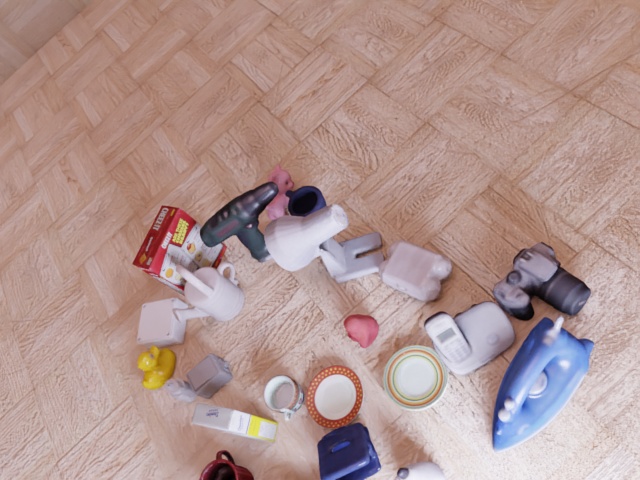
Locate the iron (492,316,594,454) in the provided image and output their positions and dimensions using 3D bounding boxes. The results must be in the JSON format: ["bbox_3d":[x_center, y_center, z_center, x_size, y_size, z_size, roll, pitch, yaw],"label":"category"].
[{"bbox_3d":[0.361,0.248,0.985,0.118,0.142,0.258,29,79,36],"label":"iron"}]

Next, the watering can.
[{"bbox_3d":[-0.272,0.121,1.346,0.100,0.195,0.173,9,68,31],"label":"watering can"}]

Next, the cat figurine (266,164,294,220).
[{"bbox_3d":[-0.104,-0.122,1.443,0.067,0.118,0.128,16,72,33],"label":"cat figurine"}]

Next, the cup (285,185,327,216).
[{"bbox_3d":[-0.028,-0.077,1.394,0.117,0.095,0.092,30,80,36],"label":"cup"}]

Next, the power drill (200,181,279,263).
[{"bbox_3d":[-0.158,-0.034,1.365,0.229,0.209,0.075,-27,54,11],"label":"power drill"}]

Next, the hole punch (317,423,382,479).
[{"bbox_3d":[0.046,0.406,1.090,0.108,0.091,0.101,-29,54,10],"label":"hole punch"}]

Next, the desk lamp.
[{"bbox_3d":[0.012,0.004,1.254,0.203,0.214,0.118,-19,57,17],"label":"desk lamp"}]

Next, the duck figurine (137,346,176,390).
[{"bbox_3d":[-0.406,0.304,1.381,0.077,0.086,0.105,13,70,32],"label":"duck figurine"}]

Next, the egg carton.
[{"bbox_3d":[0.199,0.065,1.215,0.149,0.070,0.107,22,75,34],"label":"egg carton"}]

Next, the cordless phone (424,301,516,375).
[{"bbox_3d":[0.270,0.163,1.051,0.147,0.186,0.094,-36,53,5],"label":"cordless phone"}]

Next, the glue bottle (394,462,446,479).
[{"bbox_3d":[0.161,0.408,0.979,0.078,0.174,0.037,-39,53,3],"label":"glue bottle"}]

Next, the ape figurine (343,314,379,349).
[{"bbox_3d":[0.079,0.184,1.196,0.076,0.092,0.077,-26,55,13],"label":"ape figurine"}]

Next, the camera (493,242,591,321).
[{"bbox_3d":[0.418,0.089,1.070,0.143,0.101,0.136,-48,53,-4],"label":"camera"}]
